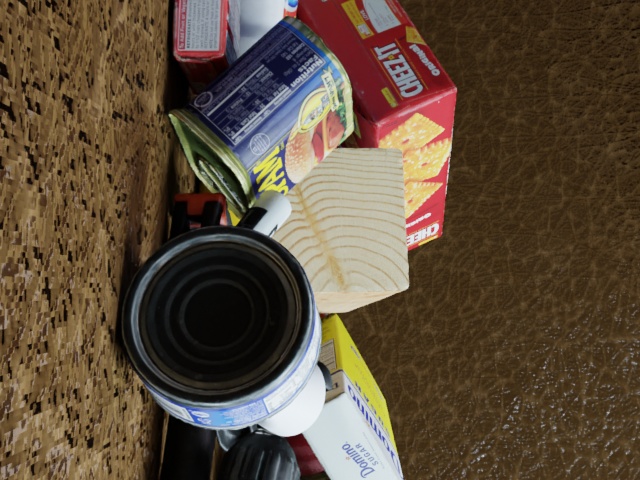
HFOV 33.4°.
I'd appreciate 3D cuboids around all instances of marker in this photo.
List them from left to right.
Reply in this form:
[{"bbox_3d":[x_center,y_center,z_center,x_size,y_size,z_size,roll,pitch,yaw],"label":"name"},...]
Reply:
[{"bbox_3d":[-0.051,0.018,0.528,0.121,0.020,0.020,-53,153,-39],"label":"marker"}]

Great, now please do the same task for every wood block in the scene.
[{"bbox_3d":[-0.006,0.001,0.752,0.206,0.090,0.091,138,-49,-79],"label":"wood block"}]

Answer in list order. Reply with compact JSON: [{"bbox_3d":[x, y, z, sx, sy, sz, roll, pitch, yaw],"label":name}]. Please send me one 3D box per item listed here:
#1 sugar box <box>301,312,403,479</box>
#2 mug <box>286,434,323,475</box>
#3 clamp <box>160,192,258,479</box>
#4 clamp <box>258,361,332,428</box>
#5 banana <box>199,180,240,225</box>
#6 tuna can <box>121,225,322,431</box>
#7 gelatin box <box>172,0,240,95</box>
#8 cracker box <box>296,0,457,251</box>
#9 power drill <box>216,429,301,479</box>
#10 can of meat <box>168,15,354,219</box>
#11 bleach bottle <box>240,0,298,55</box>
[{"bbox_3d":[0.019,0.124,0.788,0.093,0.048,0.176,60,3,-13],"label":"sugar box"},{"bbox_3d":[-0.015,0.200,0.893,0.093,0.081,0.117,102,-17,-44],"label":"mug"},{"bbox_3d":[-0.059,0.060,0.586,0.120,0.039,0.171,0,93,-83],"label":"clamp"},{"bbox_3d":[-0.036,0.100,0.711,0.210,0.036,0.165,-100,-151,-58],"label":"clamp"},{"bbox_3d":[-0.060,0.035,0.658,0.070,0.037,0.198,-158,-111,-63],"label":"banana"},{"bbox_3d":[-0.043,0.037,0.467,0.034,0.086,0.086,79,12,-65],"label":"tuna can"},{"bbox_3d":[-0.062,-0.132,0.595,0.073,0.030,0.089,78,13,-82],"label":"gelatin box"},{"bbox_3d":[0.033,-0.102,0.831,0.164,0.072,0.214,61,-11,26],"label":"cracker box"},{"bbox_3d":[-0.045,0.210,0.553,0.187,0.057,0.184,82,22,-59],"label":"power drill"},{"bbox_3d":[-0.029,-0.064,0.590,0.084,0.057,0.102,-44,165,-11],"label":"can of meat"},{"bbox_3d":[-0.040,-0.184,0.721,0.102,0.068,0.251,74,19,-81],"label":"bleach bottle"}]
